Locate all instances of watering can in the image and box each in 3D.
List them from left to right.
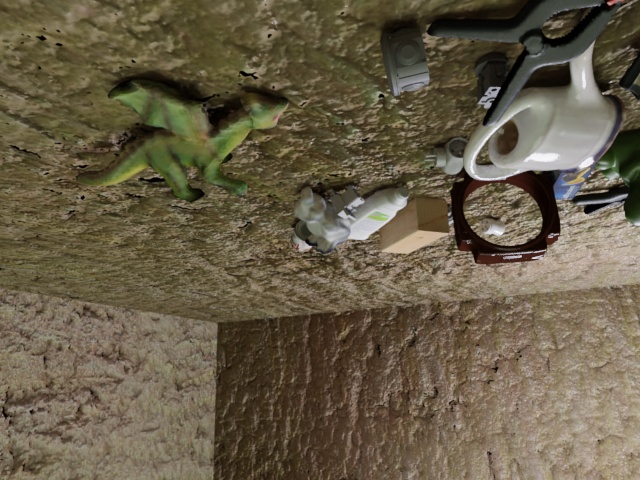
[{"bbox_3d":[0.363,-0.191,0.773,0.224,0.106,0.340,0,151,-20],"label":"watering can"}]

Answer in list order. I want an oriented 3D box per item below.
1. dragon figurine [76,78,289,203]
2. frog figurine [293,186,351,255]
[{"bbox_3d":[-0.250,-0.172,0.832,0.410,0.125,0.237,-5,146,4],"label":"dragon figurine"},{"bbox_3d":[0.004,-0.060,1.197,0.123,0.156,0.140,-14,-154,-2],"label":"frog figurine"}]
